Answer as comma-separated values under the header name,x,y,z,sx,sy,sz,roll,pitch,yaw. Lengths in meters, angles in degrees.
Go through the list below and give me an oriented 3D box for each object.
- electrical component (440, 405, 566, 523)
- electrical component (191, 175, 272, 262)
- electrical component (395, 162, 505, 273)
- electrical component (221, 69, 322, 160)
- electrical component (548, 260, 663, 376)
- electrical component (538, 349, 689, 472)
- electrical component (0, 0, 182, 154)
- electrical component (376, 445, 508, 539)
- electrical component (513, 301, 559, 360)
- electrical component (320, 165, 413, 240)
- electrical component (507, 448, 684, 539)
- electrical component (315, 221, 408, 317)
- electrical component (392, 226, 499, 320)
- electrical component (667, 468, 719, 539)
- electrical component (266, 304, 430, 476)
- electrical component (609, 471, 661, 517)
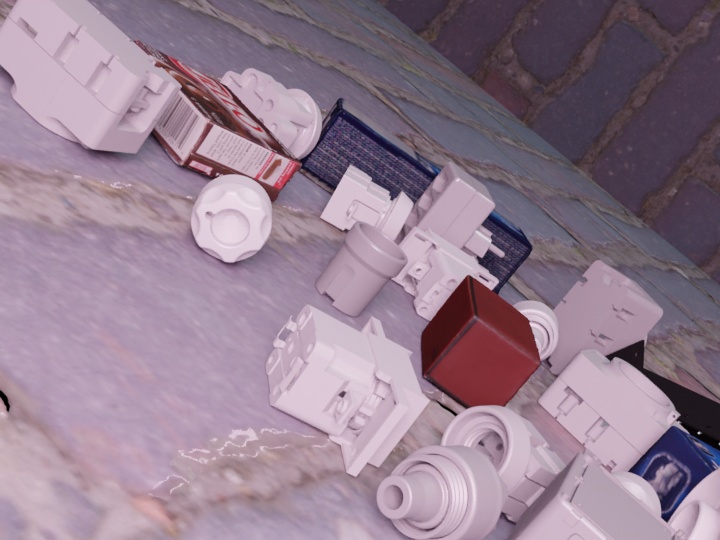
name,x,y,z,sx,sy,sz,roll,pitch,yaw
electrical component,0.072,0.097,0.545,0.055,0.048,0.066,33,15,-46
electrical component,-0.070,-0.032,0.596,0.043,0.043,0.062,34,14,-13
electrical component,0.075,-0.024,0.818,0.076,0.083,0.047,34,16,-15
electrical component,-0.066,-0.113,0.809,0.057,0.058,0.078,13,29,-52
electrical component,0.192,0.047,0.865,0.056,0.089,0.050,27,19,-34
electrical component,0.181,0.100,0.754,0.089,0.055,0.050,44,17,21
electrical component,-0.155,-0.108,0.597,0.089,0.055,0.050,42,16,15
electrical component,0.032,0.096,0.457,0.062,0.043,0.043,14,28,-52
electrical component,0.127,0.049,0.802,0.043,0.043,0.062,38,17,-1
electrical component,0.006,-0.045,0.800,0.055,0.048,0.066,29,16,-3
electrical component,0.097,0.130,0.472,0.062,0.061,0.096,41,16,11
electrical component,0.000,0.000,0.653,0.040,0.046,0.040,35,16,-11
electrical component,0.060,0.010,0.767,0.081,0.042,0.063,30,19,-25
electrical component,0.192,0.153,0.555,0.064,0.099,0.099,33,15,3
electrical component,-0.009,0.051,0.499,0.064,0.042,0.081,28,17,-20
electrical component,0.148,0.135,0.607,0.043,0.043,0.062,44,15,20
